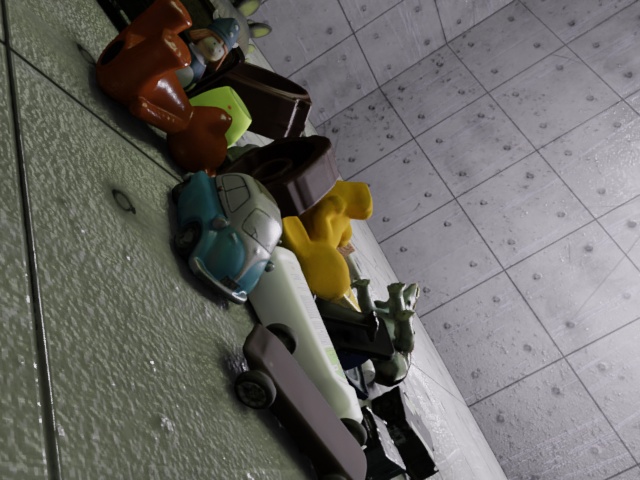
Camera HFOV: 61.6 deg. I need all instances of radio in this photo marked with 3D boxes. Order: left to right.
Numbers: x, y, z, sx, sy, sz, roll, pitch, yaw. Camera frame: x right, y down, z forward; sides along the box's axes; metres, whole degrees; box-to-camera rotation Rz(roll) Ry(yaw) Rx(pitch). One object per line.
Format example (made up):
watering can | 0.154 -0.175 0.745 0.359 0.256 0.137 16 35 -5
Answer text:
radio | -0.225 -0.328 0.789 0.229 0.131 0.073 57 10 -14

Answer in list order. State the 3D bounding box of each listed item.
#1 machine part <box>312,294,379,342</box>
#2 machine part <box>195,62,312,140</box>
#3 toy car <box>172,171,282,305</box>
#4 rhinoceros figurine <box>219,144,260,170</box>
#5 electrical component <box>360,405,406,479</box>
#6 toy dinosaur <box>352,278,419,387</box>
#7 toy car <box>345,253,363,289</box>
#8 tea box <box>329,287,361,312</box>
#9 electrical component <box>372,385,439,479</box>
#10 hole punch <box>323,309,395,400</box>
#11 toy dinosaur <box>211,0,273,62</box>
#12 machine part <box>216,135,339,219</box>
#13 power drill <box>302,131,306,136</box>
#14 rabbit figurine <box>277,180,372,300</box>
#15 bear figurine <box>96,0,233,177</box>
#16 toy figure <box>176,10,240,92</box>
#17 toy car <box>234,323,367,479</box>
machine part | 0.014 0.103 0.749 0.139 0.039 0.084 16 14 1
machine part | -0.120 -0.263 0.984 0.201 0.087 0.201 19 22 -14
toy car | -0.093 -0.018 0.588 0.109 0.103 0.162 51 14 -46
rhinoceros figurine | -0.089 -0.067 0.857 0.190 0.073 0.112 57 8 -10
electrical component | 0.072 0.279 0.680 0.074 0.048 0.119 50 11 -41
toy dinosaur | 0.131 0.202 1.041 0.405 0.131 0.192 -73 152 -62
toy car | 0.026 0.024 1.173 0.202 0.073 0.056 64 7 30
tea box | 0.000 0.060 0.939 0.098 0.068 0.170 49 14 -49
electrical component | 0.140 0.315 0.895 0.114 0.058 0.134 59 9 -10
hole punch | 0.035 0.161 0.791 0.116 0.092 0.142 18 24 -10
toy dinosaur | -0.208 -0.429 1.008 0.105 0.198 0.471 58 7 16
machine part | -0.061 -0.081 0.724 0.179 0.179 0.056 -105 172 -61
power drill | -0.030 -0.112 1.043 0.232 0.086 0.207 30 45 -19
rabbit figurine | -0.002 -0.002 0.759 0.162 0.122 0.173 14 58 -32
bear figurine | -0.158 -0.159 0.634 0.195 0.132 0.120 43 27 -41
toy figure | -0.174 -0.252 0.744 0.058 0.154 0.064 60 7 21
toy car | -0.018 0.171 0.529 0.202 0.053 0.089 55 30 -17
